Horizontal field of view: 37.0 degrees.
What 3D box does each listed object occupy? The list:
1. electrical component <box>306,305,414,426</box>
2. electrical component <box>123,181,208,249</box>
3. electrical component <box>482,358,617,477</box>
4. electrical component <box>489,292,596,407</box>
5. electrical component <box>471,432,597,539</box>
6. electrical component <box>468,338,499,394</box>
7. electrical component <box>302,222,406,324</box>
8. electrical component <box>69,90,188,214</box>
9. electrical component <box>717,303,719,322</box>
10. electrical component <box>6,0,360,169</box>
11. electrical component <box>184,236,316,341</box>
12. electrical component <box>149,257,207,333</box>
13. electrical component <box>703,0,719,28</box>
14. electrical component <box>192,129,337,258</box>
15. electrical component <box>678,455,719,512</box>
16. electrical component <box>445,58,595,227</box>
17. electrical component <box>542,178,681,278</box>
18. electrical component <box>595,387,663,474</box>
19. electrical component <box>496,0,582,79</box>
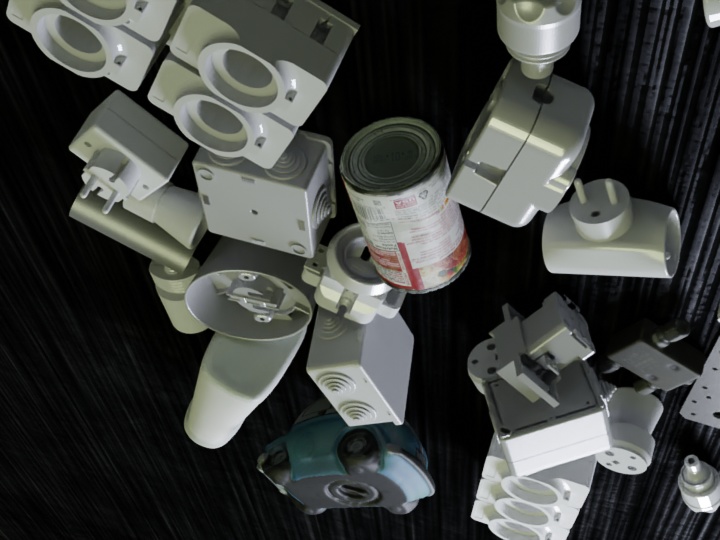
[{"bbox_3d":[0.001,0.066,0.855,0.048,0.099,0.099,-10,137,23],"label":"electrical component"},{"bbox_3d":[-0.149,-0.050,0.830,0.065,0.044,0.044,28,148,2],"label":"electrical component"},{"bbox_3d":[0.149,0.109,0.814,0.096,0.061,0.061,-18,132,5],"label":"electrical component"},{"bbox_3d":[0.132,0.053,0.776,0.042,0.081,0.064,38,117,-25],"label":"electrical component"},{"bbox_3d":[0.157,0.193,0.978,0.089,0.061,0.150,17,148,10],"label":"electrical component"},{"bbox_3d":[0.115,0.086,0.862,0.045,0.045,0.055,0,141,32],"label":"electrical component"},{"bbox_3d":[0.000,0.000,0.795,0.078,0.058,0.057,24,151,-1],"label":"electrical component"},{"bbox_3d":[-0.174,-0.075,0.773,0.066,0.076,0.047,38,145,-23],"label":"electrical component"},{"bbox_3d":[0.264,0.013,0.645,0.096,0.061,0.062,34,147,-17],"label":"electrical component"},{"bbox_3d":[-0.110,-0.145,0.644,0.186,0.060,0.105,30,148,-11],"label":"electrical component"},{"bbox_3d":[-0.082,0.014,0.859,0.099,0.064,0.099,16,148,11],"label":"electrical component"},{"bbox_3d":[-0.152,0.015,0.924,0.043,0.043,0.081,12,146,17],"label":"electrical component"},{"bbox_3d":[0.192,-0.136,0.489,0.065,0.044,0.044,0,142,25],"label":"electrical component"},{"bbox_3d":[-0.067,-0.058,0.761,0.100,0.048,0.099,15,148,11],"label":"electrical component"},{"bbox_3d":[0.283,0.175,0.898,0.035,0.035,0.061,0,140,32],"label":"electrical component"},{"bbox_3d":[0.096,-0.071,0.631,0.059,0.053,0.095,24,148,-2],"label":"electrical component"},{"bbox_3d":[0.152,-0.030,0.666,0.077,0.044,0.079,3,143,29],"label":"electrical component"},{"bbox_3d":[0.212,0.127,0.851,0.045,0.055,0.045,17,148,11],"label":"electrical component"},{"bbox_3d":[0.093,-0.127,0.560,0.043,0.043,0.062,13,148,16],"label":"electrical component"}]
